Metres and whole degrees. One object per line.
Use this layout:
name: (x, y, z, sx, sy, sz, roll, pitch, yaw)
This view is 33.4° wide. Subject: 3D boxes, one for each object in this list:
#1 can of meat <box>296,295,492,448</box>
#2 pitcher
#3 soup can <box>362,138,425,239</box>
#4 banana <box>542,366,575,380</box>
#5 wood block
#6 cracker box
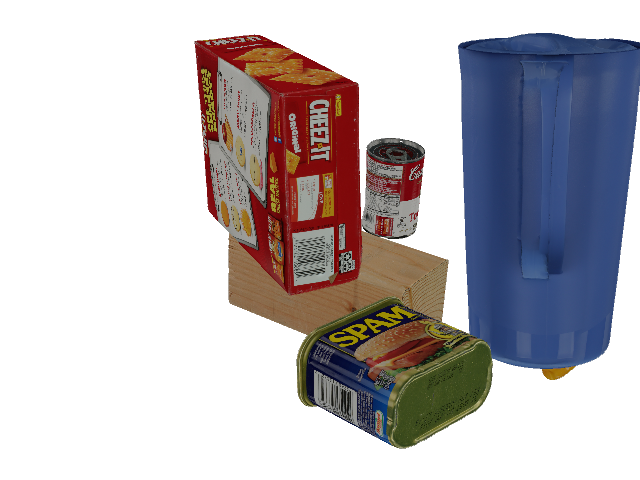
can of meat: (0.050, 0.085, 0.692, 0.101, 0.057, 0.084, -20, 30, -39)
pitcher: (0.165, -0.029, 0.794, 0.149, 0.243, 0.145, -10, 18, -30)
soup can: (0.084, -0.061, 1.258, 0.068, 0.102, 0.068, 3, 27, -2)
banana: (0.232, 0.061, 1.008, 0.070, 0.037, 0.197, -28, 25, 17)
wood block: (0.014, 0.043, 1.078, 0.206, 0.091, 0.090, 20, 31, 30)
cracker box: (-0.038, -0.073, 0.894, 0.072, 0.164, 0.214, -10, 24, -20)
